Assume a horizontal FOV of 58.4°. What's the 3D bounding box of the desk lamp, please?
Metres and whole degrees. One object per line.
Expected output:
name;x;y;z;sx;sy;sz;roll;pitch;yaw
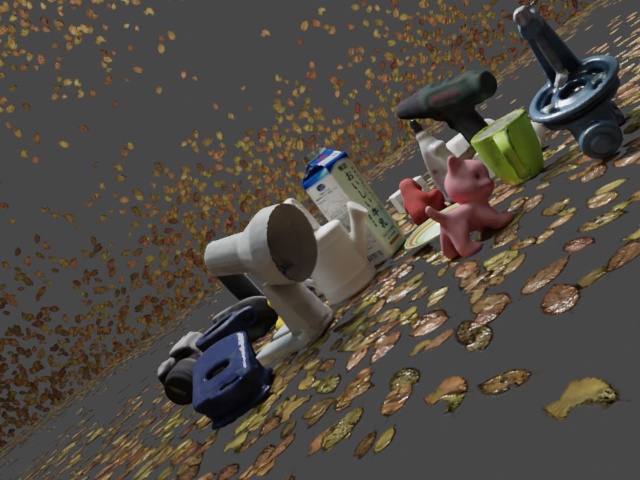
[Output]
desk lamp;-0.074;0.067;0.892;0.202;0.213;0.118;-31;9;38

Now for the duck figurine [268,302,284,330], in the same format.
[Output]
duck figurine;-0.063;0.117;1.042;0.077;0.086;0.104;-38;7;-13

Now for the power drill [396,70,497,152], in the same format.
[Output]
power drill;0.275;-0.227;1.137;0.076;0.208;0.229;-42;8;-34

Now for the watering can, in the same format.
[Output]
watering can;0.009;0.003;0.985;0.173;0.194;0.101;-38;7;-7

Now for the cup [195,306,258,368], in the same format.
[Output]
cup;-0.141;0.178;0.988;0.118;0.095;0.091;-37;7;-1

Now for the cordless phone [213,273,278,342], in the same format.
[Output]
cordless phone;-0.178;0.120;1.183;0.147;0.185;0.094;-32;9;35

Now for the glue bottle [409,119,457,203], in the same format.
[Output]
glue bottle;0.217;-0.149;1.049;0.037;0.173;0.078;-40;8;-22

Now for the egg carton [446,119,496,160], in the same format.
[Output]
egg carton;0.339;-0.211;1.295;0.150;0.069;0.107;-38;7;-8

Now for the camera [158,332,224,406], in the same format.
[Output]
camera;-0.249;0.244;1.063;0.143;0.101;0.137;-34;7;21

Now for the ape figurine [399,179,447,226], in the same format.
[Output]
ape figurine;0.184;-0.076;1.069;0.076;0.092;0.077;-42;9;-38

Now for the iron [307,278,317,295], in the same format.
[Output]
iron;-0.030;0.033;1.203;0.118;0.141;0.259;-32;8;32

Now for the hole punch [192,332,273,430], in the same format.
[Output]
hole punch;-0.131;0.197;0.819;0.108;0.091;0.101;-36;7;9

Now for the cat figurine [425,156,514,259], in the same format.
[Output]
cat figurine;0.193;-0.055;0.770;0.128;0.118;0.067;-40;8;-22

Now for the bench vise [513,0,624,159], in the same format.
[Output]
bench vise;0.325;-0.221;0.786;0.121;0.220;0.207;-35;7;14
